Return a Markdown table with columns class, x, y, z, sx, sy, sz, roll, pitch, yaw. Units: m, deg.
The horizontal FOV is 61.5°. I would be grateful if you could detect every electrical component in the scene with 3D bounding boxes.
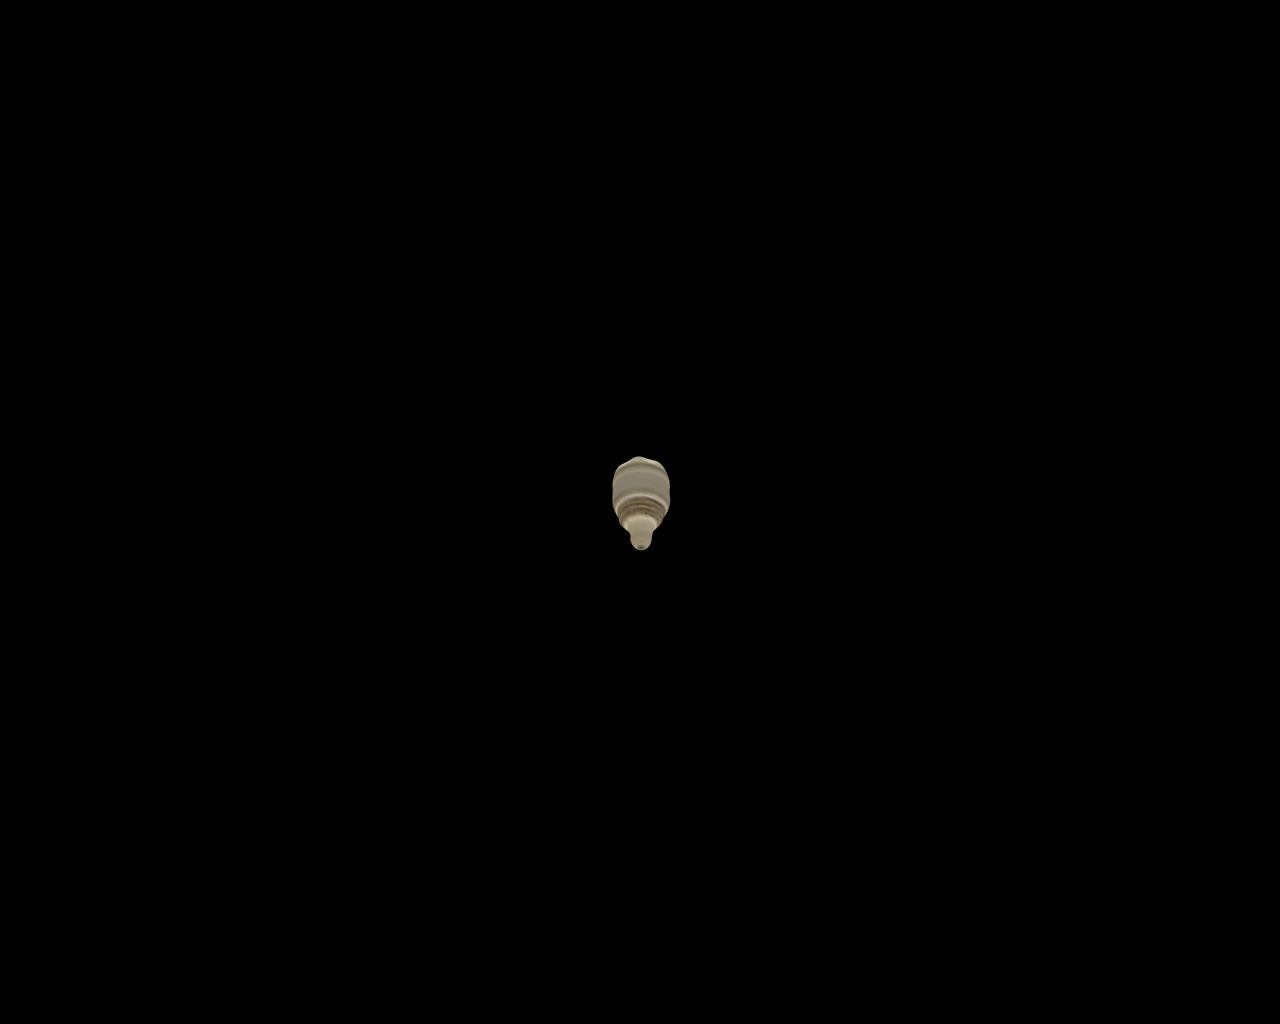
| class | x | y | z | sx | sy | sz | roll | pitch | yaw |
| --- | --- | --- | --- | --- | --- | --- | --- | --- | --- |
| electrical component | 0.001 | -0.003 | 0.650 | 0.035 | 0.061 | 0.035 | 0 | -38 | 0 |
